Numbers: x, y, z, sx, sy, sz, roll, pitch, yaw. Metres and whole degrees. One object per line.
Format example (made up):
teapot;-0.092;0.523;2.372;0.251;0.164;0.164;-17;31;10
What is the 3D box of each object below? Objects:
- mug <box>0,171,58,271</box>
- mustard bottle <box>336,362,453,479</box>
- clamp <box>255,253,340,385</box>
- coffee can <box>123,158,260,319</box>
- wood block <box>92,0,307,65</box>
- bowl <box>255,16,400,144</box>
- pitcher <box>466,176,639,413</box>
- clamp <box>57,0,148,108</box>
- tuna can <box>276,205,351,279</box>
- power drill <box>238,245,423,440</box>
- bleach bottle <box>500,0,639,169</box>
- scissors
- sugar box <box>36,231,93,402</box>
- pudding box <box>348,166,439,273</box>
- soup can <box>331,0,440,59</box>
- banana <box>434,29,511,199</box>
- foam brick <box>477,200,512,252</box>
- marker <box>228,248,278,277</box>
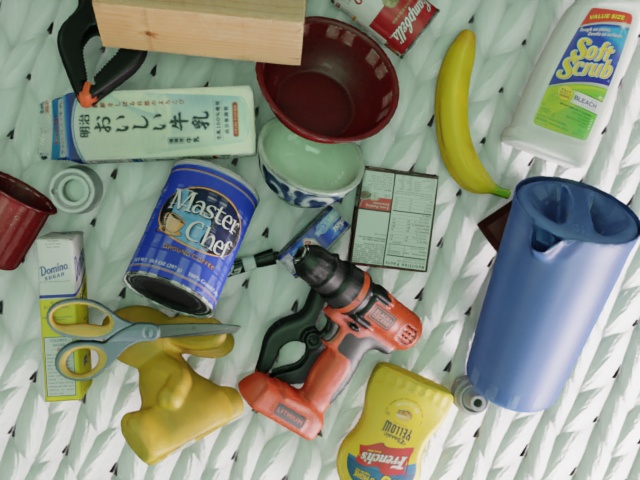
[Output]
mug;-0.355;-0.027;1.164;0.117;0.093;0.081;36;98;26
mustard bottle;0.072;0.242;1.216;0.096;0.058;0.191;23;93;-3
clamp;-0.011;0.098;1.210;0.171;0.039;0.120;-32;96;-4
coffee can;-0.136;-0.001;1.140;0.102;0.103;0.140;23;69;-5
wood block;-0.116;-0.245;1.080;0.206;0.091;0.090;5;70;-2
bowl;0.003;-0.163;1.161;0.162;0.055;0.162;7;62;-14
pitcher;0.246;0.060;1.148;0.149;0.145;0.243;5;122;-13
clamp;-0.214;-0.237;1.142;0.164;0.036;0.210;7;69;-6
tuna can;-0.008;0.001;1.179;0.086;0.086;0.034;-44;93;1
power drill;-0.002;0.112;1.151;0.184;0.057;0.188;37;97;-29
bleach bottle;0.292;-0.212;1.190;0.102;0.068;0.251;20;91;-6
scissors;-0.191;0.114;1.127;0.201;0.016;0.096;14;94;-9
sugar box;-0.278;0.081;1.167;0.048;0.093;0.176;0;95;-5
pudding box;0.083;-0.023;1.206;0.090;0.039;0.113;7;96;-4
soup can;0.071;-0.257;1.171;0.102;0.068;0.068;38;92;-4
banana;0.161;-0.135;1.204;0.069;0.037;0.198;-16;98;-25
foam brick;0.228;-0.017;1.206;0.078;0.053;0.051;-34;96;0
marker;-0.104;0.033;1.210;0.121;0.020;0.020;-16;95;-2
